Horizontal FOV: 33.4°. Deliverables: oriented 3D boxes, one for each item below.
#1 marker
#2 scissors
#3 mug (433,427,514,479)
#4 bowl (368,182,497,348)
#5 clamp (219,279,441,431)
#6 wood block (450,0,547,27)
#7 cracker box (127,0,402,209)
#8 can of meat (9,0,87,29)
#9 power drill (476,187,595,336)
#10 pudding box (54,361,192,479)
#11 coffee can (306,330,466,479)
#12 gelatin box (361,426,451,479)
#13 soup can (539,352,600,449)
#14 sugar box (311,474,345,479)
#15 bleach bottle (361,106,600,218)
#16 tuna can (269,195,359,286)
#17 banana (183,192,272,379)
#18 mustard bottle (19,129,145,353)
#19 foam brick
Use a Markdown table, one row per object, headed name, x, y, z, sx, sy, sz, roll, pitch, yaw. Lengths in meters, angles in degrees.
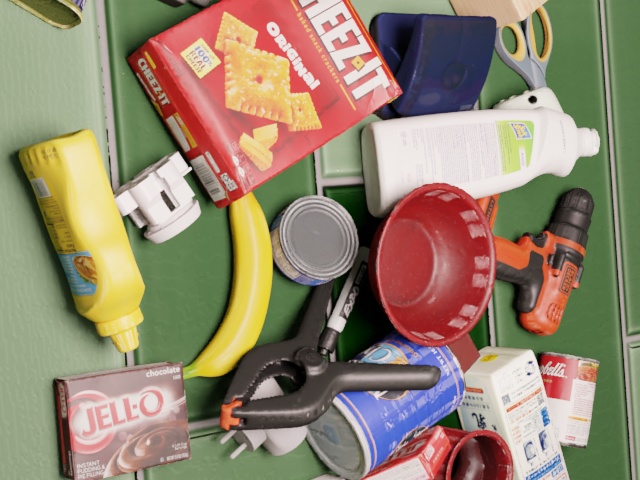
| name | x | y | z | sx | sy | sz | roll | pitch | yaw |
| --- | --- | --- | --- | --- | --- | --- | --- | --- | --- |
| marker | 0.026 | 0.064 | 1.095 | 0.020 | 0.020 | 0.121 | 34 | 72 | -29 |
| scissors | 0.242 | -0.177 | 1.245 | 0.096 | 0.016 | 0.202 | -1 | 90 | -32 |
| mug | 0.153 | 0.249 | 1.139 | 0.117 | 0.082 | 0.093 | 34 | 71 | -28 |
| bowl | 0.101 | 0.024 | 1.059 | 0.161 | 0.055 | 0.162 | -2 | 93 | -38 |
| clamp | -0.013 | 0.114 | 1.004 | 0.209 | 0.165 | 0.036 | -20 | 138 | -29 |
| wood block | 0.169 | -0.340 | 1.154 | 0.090 | 0.091 | 0.206 | -41 | 110 | -28 |
| cracker box | -0.047 | -0.154 | 1.008 | 0.213 | 0.072 | 0.164 | -35 | 99 | -28 |
| can of meat | -0.235 | -0.243 | 0.905 | 0.102 | 0.058 | 0.084 | 29 | 72 | -30 |
| power drill | 0.229 | -0.006 | 1.208 | 0.187 | 0.057 | 0.184 | 29 | 72 | -29 |
| pudding box | -0.175 | 0.159 | 0.948 | 0.113 | 0.039 | 0.090 | -6 | 93 | -34 |
| coffee can | 0.061 | 0.160 | 1.067 | 0.140 | 0.103 | 0.103 | -29 | 105 | -31 |
| gelatin box | 0.081 | 0.226 | 1.070 | 0.030 | 0.089 | 0.073 | 59 | 26 | -1 |
| soup can | 0.282 | 0.185 | 1.234 | 0.068 | 0.069 | 0.102 | 15 | 82 | -33 |
| sugar box | -0.043 | 0.298 | 1.030 | 0.175 | 0.048 | 0.093 | -14 | 96 | -32 |
| bleach bottle | 0.173 | -0.085 | 1.117 | 0.250 | 0.068 | 0.102 | -6 | 92 | -13 |
| tuna can | -0.007 | 0.001 | 1.053 | 0.086 | 0.034 | 0.086 | 8 | 71 | -24 |
| banana | -0.078 | 0.048 | 1.015 | 0.069 | 0.037 | 0.198 | 23 | 77 | -32 |
| mustard bottle | -0.193 | 0.005 | 0.904 | 0.058 | 0.096 | 0.191 | -24 | 102 | -32 |
| foam brick | 0.124 | 0.109 | 1.139 | 0.051 | 0.053 | 0.078 | -41 | 110 | -27 |
